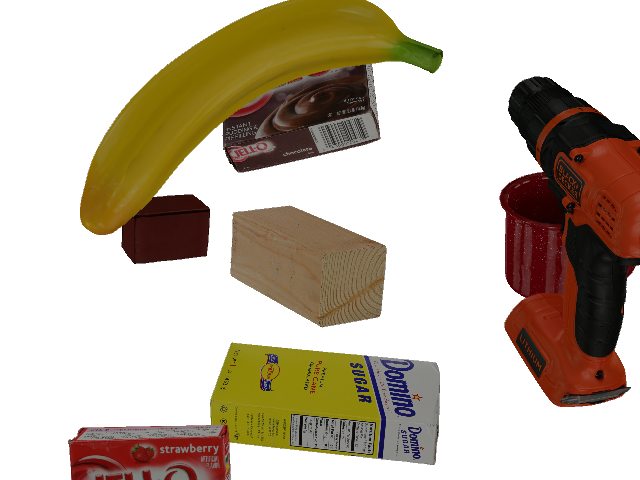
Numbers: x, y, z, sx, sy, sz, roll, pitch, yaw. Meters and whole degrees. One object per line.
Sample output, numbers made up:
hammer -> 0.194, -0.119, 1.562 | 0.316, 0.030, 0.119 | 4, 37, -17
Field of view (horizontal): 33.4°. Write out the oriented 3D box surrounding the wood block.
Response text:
wood block -> -0.019, 0.027, 1.300 | 0.090, 0.090, 0.206 | -7, 19, -34

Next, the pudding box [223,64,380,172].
pudding box -> -0.015, -0.104, 0.788 | 0.113, 0.090, 0.039 | -11, -37, 9

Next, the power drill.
power drill -> 0.166, 0.002, 0.714 | 0.057, 0.188, 0.184 | -9, 35, -11

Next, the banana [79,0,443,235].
banana -> -0.038, -0.073, 0.513 | 0.197, 0.070, 0.037 | -29, -34, -16

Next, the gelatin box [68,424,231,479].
gelatin box -> -0.095, 0.144, 0.604 | 0.089, 0.073, 0.030 | -2, 6, 2

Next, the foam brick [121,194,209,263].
foam brick -> -0.156, -0.013, 1.069 | 0.078, 0.051, 0.053 | -6, 22, -23

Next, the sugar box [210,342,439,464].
sugar box -> 0.007, 0.128, 0.852 | 0.176, 0.048, 0.093 | 2, 26, 5

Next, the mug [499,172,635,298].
mug -> 0.207, 0.002, 0.889 | 0.117, 0.081, 0.093 | 14, 36, 28
